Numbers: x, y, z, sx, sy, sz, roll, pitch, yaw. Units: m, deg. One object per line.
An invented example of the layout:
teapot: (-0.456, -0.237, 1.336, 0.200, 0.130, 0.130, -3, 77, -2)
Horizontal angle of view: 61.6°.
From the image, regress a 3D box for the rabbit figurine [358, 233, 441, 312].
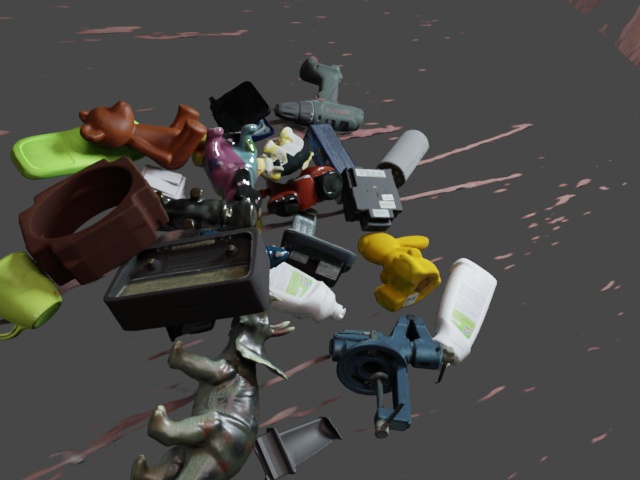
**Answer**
rabbit figurine: (0.157, 0.038, 1.087, 0.162, 0.121, 0.173, -20, 46, -37)

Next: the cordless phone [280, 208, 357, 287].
cordless phone: (-0.001, -0.003, 1.076, 0.147, 0.088, 0.184, 21, 30, -7)

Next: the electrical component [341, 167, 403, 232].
electrical component: (0.105, -0.083, 1.122, 0.115, 0.058, 0.134, 1, 64, -22)

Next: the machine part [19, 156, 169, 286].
machine part: (-0.359, -0.033, 0.858, 0.201, 0.087, 0.201, -35, 43, -14)

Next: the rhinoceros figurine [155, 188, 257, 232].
rhinoceros figurine: (-0.206, -0.042, 0.944, 0.190, 0.112, 0.073, 0, 76, 16)

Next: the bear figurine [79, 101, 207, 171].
bear figurine: (-0.330, -0.210, 0.990, 0.195, 0.132, 0.120, 24, 20, -32)

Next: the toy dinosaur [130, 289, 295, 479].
toy dinosaur: (-0.149, 0.257, 0.782, 0.192, 0.131, 0.405, 17, 56, -11)

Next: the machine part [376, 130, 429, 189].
machine part: (0.202, -0.198, 1.308, 0.079, 0.079, 0.243, 35, 48, 5)

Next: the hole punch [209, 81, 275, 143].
hole punch: (-0.172, -0.273, 1.206, 0.116, 0.092, 0.142, -32, 71, -5)

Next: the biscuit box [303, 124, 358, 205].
biscuit box: (0.032, -0.177, 1.227, 0.063, 0.059, 0.203, -12, 61, -30)

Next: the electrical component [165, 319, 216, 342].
electrical component: (-0.195, 0.118, 0.891, 0.119, 0.074, 0.048, -11, 59, -33)

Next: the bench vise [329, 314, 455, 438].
bench vise: (0.124, 0.229, 0.902, 0.224, 0.128, 0.241, 14, 32, -4)

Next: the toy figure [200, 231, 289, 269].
toy figure: (-0.131, 0.021, 0.911, 0.154, 0.057, 0.064, 13, 33, -15)

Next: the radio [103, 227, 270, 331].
radio: (-0.191, 0.057, 0.813, 0.230, 0.073, 0.131, -8, 38, 8)

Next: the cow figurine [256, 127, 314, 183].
cow figurine: (-0.086, -0.167, 1.166, 0.098, 0.068, 0.167, 38, 50, -1)

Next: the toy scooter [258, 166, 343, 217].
toy scooter: (-0.051, -0.102, 1.100, 0.184, 0.075, 0.135, -29, 28, -33)

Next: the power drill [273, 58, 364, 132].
power drill: (-0.007, -0.360, 1.339, 0.232, 0.086, 0.207, 9, 48, -19)

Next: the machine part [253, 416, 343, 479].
machine part: (-0.035, 0.314, 0.833, 0.139, 0.039, 0.084, -12, 53, -30)

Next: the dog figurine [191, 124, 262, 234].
dog figurine: (-0.178, -0.110, 1.062, 0.108, 0.192, 0.219, -9, 93, -33)
